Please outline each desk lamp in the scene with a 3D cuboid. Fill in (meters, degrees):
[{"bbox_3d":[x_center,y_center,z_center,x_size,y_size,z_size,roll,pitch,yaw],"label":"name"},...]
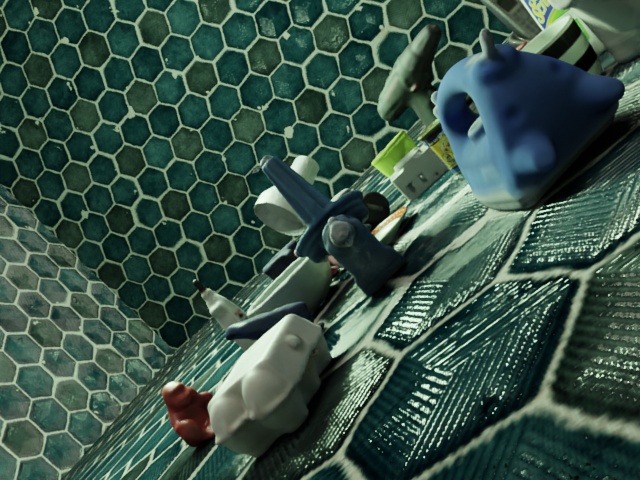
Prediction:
[{"bbox_3d":[-0.013,-0.073,1.274,0.203,0.213,0.117,-47,6,-29],"label":"desk lamp"}]

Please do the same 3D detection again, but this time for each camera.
[{"bbox_3d":[0.060,-0.040,1.060,0.143,0.101,0.136,-46,5,-20],"label":"camera"}]

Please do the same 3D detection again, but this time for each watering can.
[{"bbox_3d":[0.301,-0.293,0.610,0.100,0.194,0.173,-41,6,38],"label":"watering can"}]

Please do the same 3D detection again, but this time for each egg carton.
[{"bbox_3d":[-0.046,0.141,0.573,0.107,0.069,0.150,-43,5,22],"label":"egg carton"}]

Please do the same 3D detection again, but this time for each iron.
[{"bbox_3d":[0.164,-0.115,0.560,0.119,0.141,0.258,-45,5,-4],"label":"iron"}]

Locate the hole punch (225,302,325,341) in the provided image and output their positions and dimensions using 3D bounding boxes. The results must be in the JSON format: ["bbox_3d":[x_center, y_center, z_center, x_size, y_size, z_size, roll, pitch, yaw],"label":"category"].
[{"bbox_3d":[-0.063,0.120,0.769,0.101,0.091,0.108,-47,5,-26],"label":"hole punch"}]

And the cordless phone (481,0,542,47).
[{"bbox_3d":[0.397,-0.434,1.075,0.148,0.185,0.094,-46,5,-18],"label":"cordless phone"}]

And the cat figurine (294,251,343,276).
[{"bbox_3d":[0.009,0.004,1.004,0.127,0.118,0.067,-42,6,27],"label":"cat figurine"}]

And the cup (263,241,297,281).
[{"bbox_3d":[-0.051,0.060,1.170,0.092,0.095,0.117,-46,5,-22],"label":"cup"}]

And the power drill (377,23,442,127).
[{"bbox_3d":[0.221,-0.284,1.135,0.076,0.208,0.229,-48,6,-36],"label":"power drill"}]

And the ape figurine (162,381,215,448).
[{"bbox_3d":[-0.180,0.233,0.786,0.076,0.092,0.078,-40,7,45],"label":"ape figurine"}]

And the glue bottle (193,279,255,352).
[{"bbox_3d":[-0.169,0.135,1.043,0.037,0.173,0.078,-44,5,7],"label":"glue bottle"}]

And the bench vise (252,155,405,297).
[{"bbox_3d":[0.011,-0.039,0.733,0.122,0.220,0.207,-46,5,-17],"label":"bench vise"}]

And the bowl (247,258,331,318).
[{"bbox_3d":[-0.036,0.087,0.933,0.167,0.075,0.167,-44,5,5],"label":"bowl"}]
